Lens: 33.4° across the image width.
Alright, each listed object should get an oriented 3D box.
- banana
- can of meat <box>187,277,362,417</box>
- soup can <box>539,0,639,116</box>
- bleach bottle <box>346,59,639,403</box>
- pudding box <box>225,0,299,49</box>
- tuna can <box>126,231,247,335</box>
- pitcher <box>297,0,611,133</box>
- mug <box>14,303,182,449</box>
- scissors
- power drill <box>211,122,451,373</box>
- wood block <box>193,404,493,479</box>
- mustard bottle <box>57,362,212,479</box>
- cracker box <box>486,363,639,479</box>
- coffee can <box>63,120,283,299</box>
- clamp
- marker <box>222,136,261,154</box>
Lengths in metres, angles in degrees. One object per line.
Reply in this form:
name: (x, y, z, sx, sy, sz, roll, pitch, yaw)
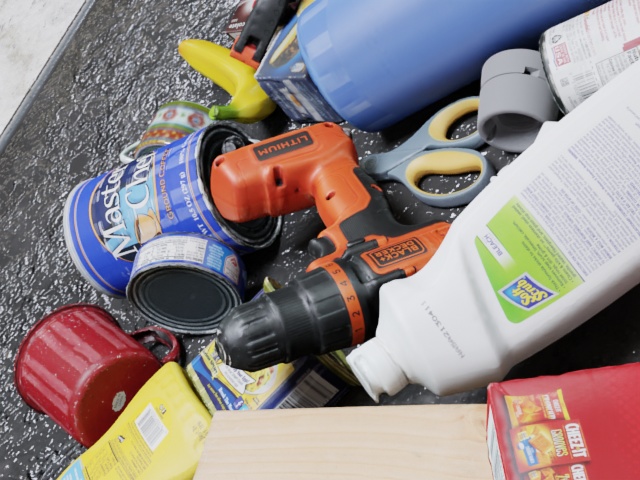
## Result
banana: (-0.076, -0.141, 0.935, 0.037, 0.069, 0.198, -66, 24, 17)
can of meat: (-0.032, 0.087, 0.701, 0.084, 0.057, 0.102, -46, 38, 4)
soup can: (0.196, -0.118, 0.658, 0.102, 0.068, 0.068, -20, 45, 31)
bleach bottle: (0.119, -0.004, 0.570, 0.250, 0.068, 0.103, -35, 71, -6)
pudding box: (-0.022, -0.218, 0.971, 0.114, 0.039, 0.090, 0, 57, 42)
tuna can: (-0.097, 0.032, 0.785, 0.086, 0.086, 0.033, -21, 44, 29)
pitcher: (0.109, -0.181, 0.761, 0.243, 0.149, 0.145, -29, 57, 26)
mug: (-0.156, 0.099, 0.791, 0.117, 0.093, 0.082, -24, 33, -32)
scissors: (0.055, -0.069, 0.787, 0.202, 0.016, 0.096, 15, 70, 48)
power drill: (-0.005, 0.001, 0.689, 0.184, 0.057, 0.188, -18, 39, -18)
wood block: (0.033, 0.146, 0.562, 0.207, 0.090, 0.090, -9, 52, 38)
mustard bottle: (-0.139, 0.179, 0.718, 0.191, 0.058, 0.096, -46, 43, 1)
cracker box: (0.181, 0.123, 0.397, 0.213, 0.072, 0.164, -8, 47, 2)
coffee can: (-0.115, -0.021, 0.834, 0.141, 0.102, 0.102, -20, 45, 30)
clamp: (-0.027, -0.227, 0.892, 0.120, 0.039, 0.171, 120, 170, -70)
marker: (-0.040, -0.065, 0.801, 0.020, 0.121, 0.020, 1, 92, 22)
